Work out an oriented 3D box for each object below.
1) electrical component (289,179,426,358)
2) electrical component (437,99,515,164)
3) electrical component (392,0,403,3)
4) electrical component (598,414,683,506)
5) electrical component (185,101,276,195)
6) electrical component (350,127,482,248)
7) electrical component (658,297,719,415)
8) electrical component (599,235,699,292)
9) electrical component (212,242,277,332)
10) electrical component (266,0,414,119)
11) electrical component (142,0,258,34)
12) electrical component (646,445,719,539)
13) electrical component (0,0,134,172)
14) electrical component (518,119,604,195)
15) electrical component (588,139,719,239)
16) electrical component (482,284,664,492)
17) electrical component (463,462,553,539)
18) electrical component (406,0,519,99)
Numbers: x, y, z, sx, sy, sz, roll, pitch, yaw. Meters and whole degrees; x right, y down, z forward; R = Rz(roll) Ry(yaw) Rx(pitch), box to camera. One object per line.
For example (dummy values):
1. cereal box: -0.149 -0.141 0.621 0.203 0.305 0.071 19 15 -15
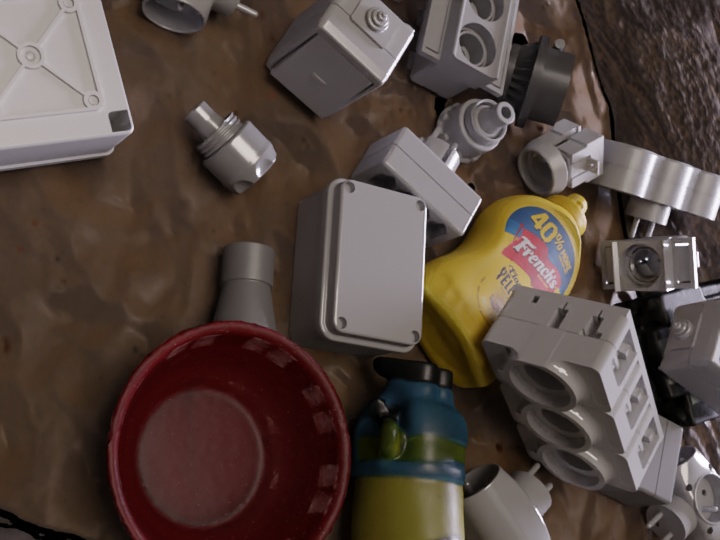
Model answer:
1. electrical component: 0.000 0.000 0.748 0.078 0.057 0.113 12 73 -31
2. electrical component: 0.093 -0.112 0.832 0.048 0.062 0.048 8 74 -32
3. electrical component: -0.013 -0.272 0.799 0.150 0.062 0.089 11 73 -31
4. electrical component: 0.210 0.144 0.859 0.077 0.047 0.065 28 64 -23
5. electrical component: -0.089 -0.085 0.718 0.062 0.043 0.043 46 59 -15
6. electrical component: 0.050 -0.074 0.804 0.083 0.047 0.075 41 60 -19
7. electrical component: 0.287 0.065 0.849 0.096 0.061 0.061 35 63 -22
8. electrical component: 0.245 -0.006 0.897 0.064 0.081 0.042 -10 98 -52
9. electrical component: -0.075 0.014 0.707 0.044 0.044 0.065 13 67 -30
10. electrical component: -0.013 -0.154 0.751 0.062 0.096 0.061 40 61 -20
11. electrical component: -0.102 -0.199 0.735 0.079 0.043 0.077 21 68 -28
12. electrical component: 0.262 0.197 0.882 0.079 0.044 0.077 -30 96 -34
13. electrical component: -0.205 -0.118 0.643 0.109 0.056 0.108 -13 86 -35
14. electrical component: 0.163 -0.091 0.878 0.055 0.066 0.048 -28 130 -27
15. electrical component: 0.253 -0.061 0.932 0.138 0.052 0.073 13 97 -30
16. electrical component: 0.154 0.090 0.773 0.061 0.089 0.150 -54 138 -28
17. electrical component: 0.114 0.174 0.790 0.079 0.044 0.077 -39 101 -33
18. electrical component: 0.081 -0.201 0.844 0.079 0.063 0.121 23 67 -27
